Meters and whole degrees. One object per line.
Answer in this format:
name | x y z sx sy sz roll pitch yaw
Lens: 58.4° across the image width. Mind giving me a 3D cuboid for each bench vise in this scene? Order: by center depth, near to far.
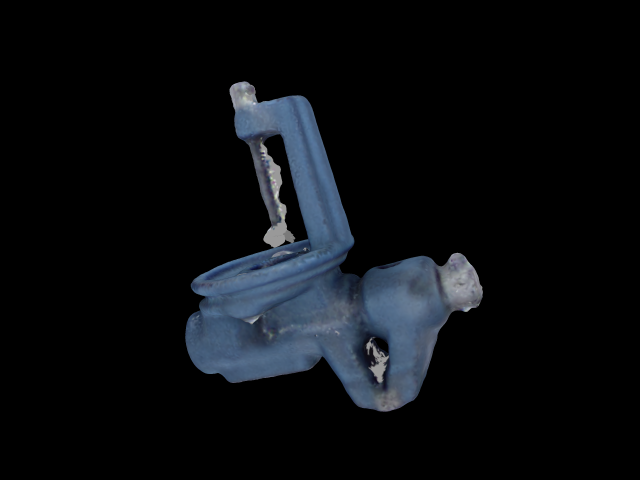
bench vise | 0.004 -0.001 0.412 0.207 0.220 0.121 0 11 -2
